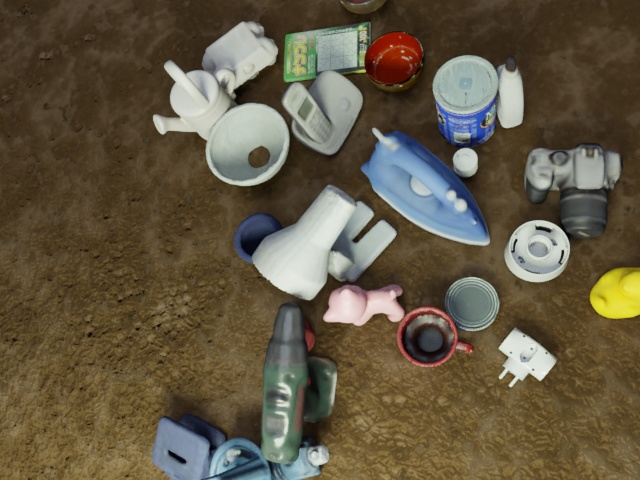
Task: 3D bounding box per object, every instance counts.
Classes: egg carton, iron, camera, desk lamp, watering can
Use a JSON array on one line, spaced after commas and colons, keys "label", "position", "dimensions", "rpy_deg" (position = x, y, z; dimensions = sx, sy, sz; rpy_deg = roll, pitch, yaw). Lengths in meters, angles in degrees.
[{"label": "egg carton", "position": [-0.163, -0.372, 1.167], "dimensions": [0.150, 0.069, 0.107], "rpy_deg": [-36, 69, 3]}, {"label": "iron", "position": [0.182, -0.093, 0.957], "dimensions": [0.257, 0.142, 0.119], "rpy_deg": [42, 89, 21]}, {"label": "camera", "position": [0.403, -0.078, 0.913], "dimensions": [0.143, 0.101, 0.137], "rpy_deg": [2, 76, 16]}, {"label": "desk lamp", "position": [0.009, 0.003, 0.939], "dimensions": [0.117, 0.214, 0.203], "rpy_deg": [41, 89, 22]}, {"label": "watering can", "position": [-0.238, -0.266, 1.092], "dimensions": [0.100, 0.194, 0.173], "rpy_deg": [26, 83, 21]}]

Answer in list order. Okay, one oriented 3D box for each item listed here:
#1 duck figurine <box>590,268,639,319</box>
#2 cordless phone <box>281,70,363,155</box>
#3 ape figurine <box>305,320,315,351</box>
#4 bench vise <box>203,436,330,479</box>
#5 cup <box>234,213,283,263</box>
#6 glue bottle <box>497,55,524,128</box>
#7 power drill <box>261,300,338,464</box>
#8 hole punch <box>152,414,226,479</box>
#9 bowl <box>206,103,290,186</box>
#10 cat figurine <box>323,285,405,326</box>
[{"label": "duck figurine", "position": [0.464, 0.074, 0.863], "dimensions": [0.104, 0.086, 0.077], "rpy_deg": [-27, 70, 7]}, {"label": "cordless phone", "position": [-0.001, -0.250, 1.027], "dimensions": [0.094, 0.185, 0.148], "rpy_deg": [23, 82, 20]}, {"label": "ape figurine", "position": [-0.052, 0.163, 0.977], "dimensions": [0.076, 0.092, 0.078], "rpy_deg": [31, 85, 21]}, {"label": "bench vise", "position": [-0.100, 0.344, 0.871], "dimensions": [0.207, 0.220, 0.121], "rpy_deg": [-37, 69, 3]}, {"label": "cup", "position": [-0.083, 0.008, 1.027], "dimensions": [0.117, 0.095, 0.092], "rpy_deg": [8, 77, 17]}, {"label": "glue bottle", "position": [0.312, -0.255, 0.948], "dimensions": [0.037, 0.173, 0.078], "rpy_deg": [-17, 71, 11]}, {"label": "power drill", "position": [-0.035, 0.222, 0.893], "dimensions": [0.075, 0.209, 0.230], "rpy_deg": [3, 76, 16]}, {"label": "hole punch", "position": [-0.229, 0.360, 0.972], "dimensions": [0.108, 0.091, 0.101], "rpy_deg": [20, 81, 20]}, {"label": "bowl", "position": [-0.128, -0.173, 1.100], "dimensions": [0.167, 0.075, 0.167], "rpy_deg": [-4, 74, 14]}, {"label": "cat figurine", "position": [0.070, 0.103, 0.946], "dimensions": [0.127, 0.118, 0.067], "rpy_deg": [-12, 72, 12]}]
